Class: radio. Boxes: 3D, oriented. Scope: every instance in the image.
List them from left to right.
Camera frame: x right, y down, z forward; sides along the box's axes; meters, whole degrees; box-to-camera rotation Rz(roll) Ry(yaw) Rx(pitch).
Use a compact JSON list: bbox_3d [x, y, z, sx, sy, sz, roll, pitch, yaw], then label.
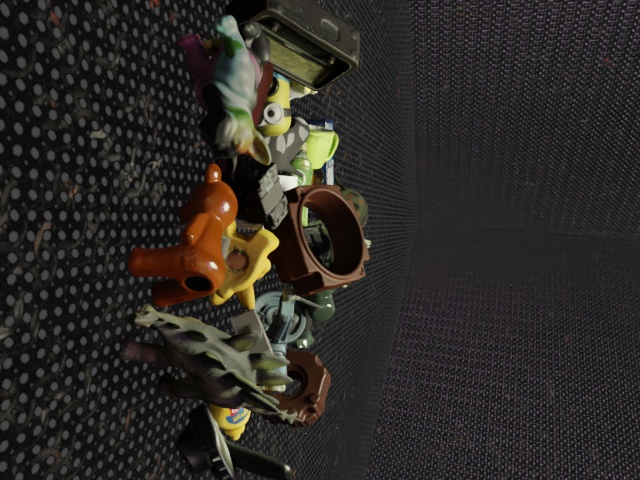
[{"bbox_3d":[-0.043,-0.355,0.947,0.229,0.131,0.073,14,71,-41],"label":"radio"}]

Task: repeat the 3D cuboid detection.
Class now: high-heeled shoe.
[{"bbox_3d":[-0.097,-0.221,1.142,0.145,0.086,0.249,27,33,-30],"label":"high-heeled shoe"}]

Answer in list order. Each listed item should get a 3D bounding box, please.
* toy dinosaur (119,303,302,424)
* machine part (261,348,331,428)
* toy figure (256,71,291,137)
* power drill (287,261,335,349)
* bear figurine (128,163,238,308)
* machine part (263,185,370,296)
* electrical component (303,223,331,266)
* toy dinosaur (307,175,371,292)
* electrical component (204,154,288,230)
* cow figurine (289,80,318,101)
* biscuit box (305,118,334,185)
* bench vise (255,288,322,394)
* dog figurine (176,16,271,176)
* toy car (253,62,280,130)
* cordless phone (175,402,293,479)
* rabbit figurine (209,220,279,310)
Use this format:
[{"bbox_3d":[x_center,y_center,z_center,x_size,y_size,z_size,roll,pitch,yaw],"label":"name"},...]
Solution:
[{"bbox_3d":[-0.149,0.207,0.826,0.470,0.199,0.105,63,39,-57],"label":"toy dinosaur"},{"bbox_3d":[-0.065,0.324,1.191,0.056,0.180,0.179,71,29,-47],"label":"machine part"},{"bbox_3d":[-0.092,-0.292,1.040,0.089,0.082,0.180,6,81,-51],"label":"toy figure"},{"bbox_3d":[-0.036,0.130,1.246,0.207,0.086,0.232,-67,-150,29],"label":"power drill"},{"bbox_3d":[-0.193,-0.012,0.805,0.120,0.132,0.196,74,9,-52],"label":"bear figurine"},{"bbox_3d":[-0.002,-0.003,1.039,0.201,0.087,0.201,-7,78,-51],"label":"machine part"},{"bbox_3d":[-0.017,0.018,1.146,0.119,0.075,0.047,-106,-165,-51],"label":"electrical component"},{"bbox_3d":[0.065,-0.058,1.452,0.131,0.192,0.405,79,25,-47],"label":"toy dinosaur"},{"bbox_3d":[-0.128,-0.086,0.904,0.058,0.134,0.114,-54,147,-33],"label":"electrical component"},{"bbox_3d":[-0.075,-0.368,1.100,0.068,0.098,0.167,-42,116,-60],"label":"cow figurine"},{"bbox_3d":[-0.002,-0.215,1.405,0.059,0.063,0.202,-45,137,-64],"label":"biscuit box"},{"bbox_3d":[-0.088,0.186,1.095,0.240,0.129,0.224,115,-12,-51],"label":"bench vise"},{"bbox_3d":[-0.129,-0.216,0.831,0.191,0.109,0.219,-34,112,-65],"label":"dog figurine"},{"bbox_3d":[-0.133,-0.224,0.953,0.089,0.053,0.202,14,94,-60],"label":"toy car"},{"bbox_3d":[-0.140,0.365,0.924,0.089,0.184,0.146,-61,152,-43],"label":"cordless phone"},{"bbox_3d":[-0.138,0.043,0.965,0.173,0.122,0.162,-109,-153,-86],"label":"rabbit figurine"}]
